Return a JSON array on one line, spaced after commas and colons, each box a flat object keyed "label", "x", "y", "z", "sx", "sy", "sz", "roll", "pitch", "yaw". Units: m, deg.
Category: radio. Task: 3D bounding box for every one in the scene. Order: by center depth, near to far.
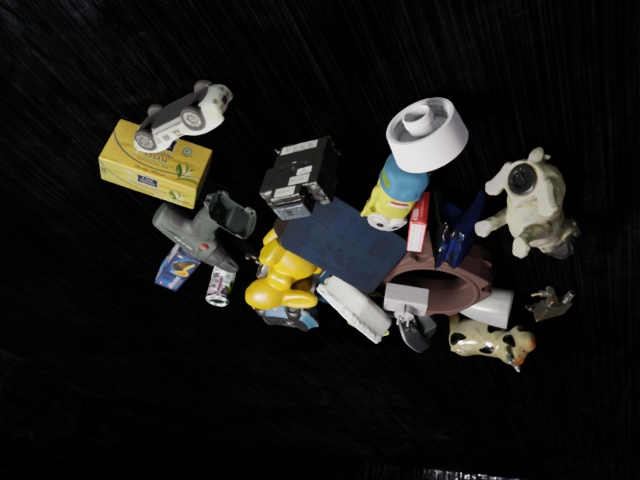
[{"label": "radio", "x": 0.037, "y": -0.007, "z": 0.983, "sx": 0.229, "sy": 0.073, "sz": 0.131, "roll": 30, "pitch": 103, "yaw": -22}]

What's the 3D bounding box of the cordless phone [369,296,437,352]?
[{"label": "cordless phone", "x": 0.150, "y": 0.171, "z": 1.183, "sx": 0.184, "sy": 0.147, "sz": 0.088, "roll": 3, "pitch": 134, "yaw": -14}]

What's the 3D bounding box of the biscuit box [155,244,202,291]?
[{"label": "biscuit box", "x": -0.335, "y": 0.057, "z": 1.287, "sx": 0.063, "sy": 0.059, "sz": 0.202, "roll": 26, "pitch": 146, "yaw": -19}]

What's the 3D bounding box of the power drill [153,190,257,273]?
[{"label": "power drill", "x": -0.219, "y": -0.017, "z": 1.127, "sx": 0.232, "sy": 0.086, "sz": 0.207, "roll": 35, "pitch": 149, "yaw": -26}]

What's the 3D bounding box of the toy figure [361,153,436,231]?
[{"label": "toy figure", "x": 0.131, "y": -0.087, "z": 0.881, "sx": 0.082, "sy": 0.089, "sz": 0.180, "roll": 26, "pitch": 139, "yaw": 7}]

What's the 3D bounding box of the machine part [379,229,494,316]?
[{"label": "machine part", "x": 0.226, "y": 0.069, "z": 1.079, "sx": 0.201, "sy": 0.087, "sz": 0.201, "roll": 23, "pitch": 146, "yaw": -16}]

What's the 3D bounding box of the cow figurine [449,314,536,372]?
[{"label": "cow figurine", "x": 0.390, "y": 0.230, "z": 1.225, "sx": 0.195, "sy": 0.127, "sz": 0.085, "roll": -8, "pitch": 145, "yaw": 34}]

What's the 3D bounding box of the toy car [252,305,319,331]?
[{"label": "toy car", "x": -0.075, "y": 0.154, "z": 1.300, "sx": 0.162, "sy": 0.103, "sz": 0.109, "roll": 5, "pitch": 152, "yaw": 23}]

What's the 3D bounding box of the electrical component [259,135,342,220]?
[{"label": "electrical component", "x": -0.032, "y": -0.097, "z": 0.874, "sx": 0.115, "sy": 0.134, "sz": 0.058, "roll": -8, "pitch": 142, "yaw": 33}]

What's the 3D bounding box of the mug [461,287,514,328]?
[{"label": "mug", "x": 0.355, "y": 0.142, "z": 1.157, "sx": 0.107, "sy": 0.081, "sz": 0.109, "roll": 13, "pitch": 156, "yaw": 21}]

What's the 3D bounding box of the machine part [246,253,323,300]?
[{"label": "machine part", "x": -0.050, "y": 0.076, "z": 1.197, "sx": 0.243, "sy": 0.079, "sz": 0.079, "roll": 20, "pitch": 147, "yaw": -11}]

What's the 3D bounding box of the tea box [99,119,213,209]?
[{"label": "tea box", "x": -0.286, "y": -0.133, "z": 0.946, "sx": 0.170, "sy": 0.098, "sz": 0.068, "roll": 16, "pitch": 148, "yaw": -8}]

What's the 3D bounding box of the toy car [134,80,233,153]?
[{"label": "toy car", "x": -0.223, "y": -0.192, "z": 0.853, "sx": 0.202, "sy": 0.073, "sz": 0.056, "roll": -13, "pitch": 139, "yaw": 35}]

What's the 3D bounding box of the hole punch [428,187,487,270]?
[{"label": "hole punch", "x": 0.237, "y": -0.019, "z": 0.920, "sx": 0.092, "sy": 0.116, "sz": 0.142, "roll": 3, "pitch": 147, "yaw": 2}]

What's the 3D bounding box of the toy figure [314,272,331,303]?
[{"label": "toy figure", "x": 0.046, "y": 0.065, "z": 1.128, "sx": 0.058, "sy": 0.064, "sz": 0.154, "roll": 35, "pitch": 106, "yaw": -7}]

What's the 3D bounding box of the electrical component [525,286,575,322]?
[{"label": "electrical component", "x": 0.479, "y": 0.133, "z": 1.125, "sx": 0.078, "sy": 0.045, "sz": 0.102, "roll": -17, "pitch": 148, "yaw": -5}]

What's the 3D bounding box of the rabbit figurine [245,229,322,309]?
[{"label": "rabbit figurine", "x": -0.079, "y": 0.075, "z": 1.107, "sx": 0.162, "sy": 0.122, "sz": 0.173, "roll": 32, "pitch": 105, "yaw": -25}]

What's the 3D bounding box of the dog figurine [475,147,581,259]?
[{"label": "dog figurine", "x": 0.363, "y": -0.055, "z": 0.858, "sx": 0.190, "sy": 0.121, "sz": 0.172, "roll": -2, "pitch": 127, "yaw": -37}]
